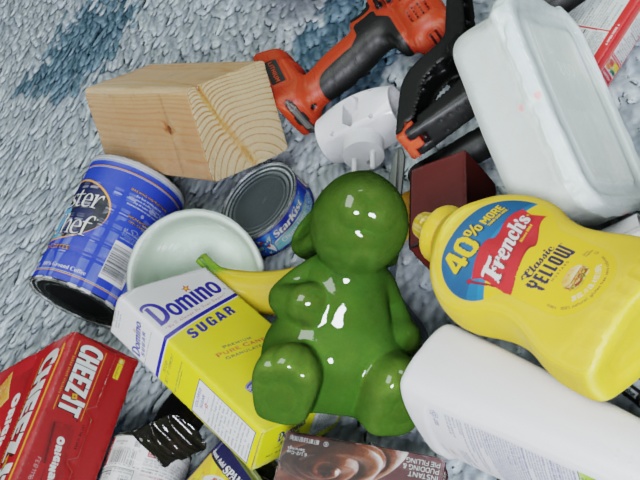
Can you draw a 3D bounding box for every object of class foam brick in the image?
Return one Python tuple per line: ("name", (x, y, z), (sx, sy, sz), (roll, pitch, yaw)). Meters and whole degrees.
("foam brick", (0.102, -0.019, 0.823), (0.051, 0.053, 0.078), (-20, 47, 29))

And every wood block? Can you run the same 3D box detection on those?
("wood block", (-0.137, -0.120, 1.050), (0.090, 0.091, 0.206), (-27, 23, -32))

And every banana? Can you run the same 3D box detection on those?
("banana", (-0.004, 0.020, 0.875), (0.198, 0.069, 0.037), (-17, 7, 10))

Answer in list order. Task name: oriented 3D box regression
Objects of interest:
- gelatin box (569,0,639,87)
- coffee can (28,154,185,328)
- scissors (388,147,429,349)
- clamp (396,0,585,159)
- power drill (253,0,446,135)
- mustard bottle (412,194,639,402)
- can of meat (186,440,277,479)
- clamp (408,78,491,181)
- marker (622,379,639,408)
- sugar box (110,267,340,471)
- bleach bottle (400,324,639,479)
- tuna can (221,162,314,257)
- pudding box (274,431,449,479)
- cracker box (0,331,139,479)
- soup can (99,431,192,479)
("gelatin box", (0.209, -0.163, 0.863), (0.089, 0.030, 0.073), (24, 77, 48))
("coffee can", (-0.206, 0.002, 1.040), (0.103, 0.102, 0.140), (1, 60, 42))
("scissors", (0.062, 0.029, 0.817), (0.096, 0.016, 0.202), (17, 83, 39))
("clamp", (0.121, -0.158, 0.884), (0.210, 0.036, 0.165), (-51, 36, -11))
("power drill", (0.027, -0.202, 1.035), (0.188, 0.057, 0.184), (-36, 41, 13))
("mustard bottle", (0.125, 0.020, 0.659), (0.096, 0.058, 0.192), (-49, 40, -11))
("can of meat", (-0.063, 0.203, 0.786), (0.084, 0.057, 0.102), (-49, 40, 0))
("clamp", (0.153, -0.105, 0.860), (0.172, 0.039, 0.120), (-10, 56, 34))
("marker", (0.184, 0.079, 0.697), (0.020, 0.020, 0.121), (-47, 40, 0))
("sugar box", (-0.071, 0.092, 0.817), (0.176, 0.093, 0.048), (39, 127, 29))
("bleach bottle", (0.165, 0.133, 0.622), (0.251, 0.102, 0.068), (23, 65, 42))
("tuna can", (-0.048, -0.027, 0.977), (0.086, 0.033, 0.086), (-24, 45, 26))
("pudding box", (0.022, 0.183, 0.707), (0.113, 0.039, 0.090), (7, 59, 13))
("cracker box", (-0.254, 0.183, 0.916), (0.214, 0.072, 0.164), (-28, 40, 50))
("soup can", (-0.147, 0.211, 0.844), (0.069, 0.068, 0.102), (-10, 52, 36))
